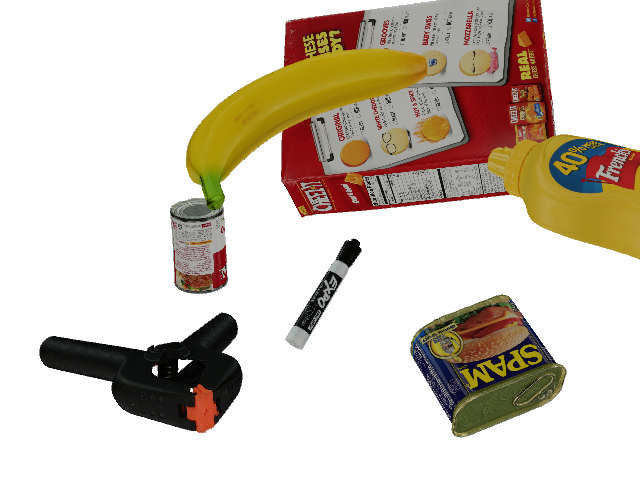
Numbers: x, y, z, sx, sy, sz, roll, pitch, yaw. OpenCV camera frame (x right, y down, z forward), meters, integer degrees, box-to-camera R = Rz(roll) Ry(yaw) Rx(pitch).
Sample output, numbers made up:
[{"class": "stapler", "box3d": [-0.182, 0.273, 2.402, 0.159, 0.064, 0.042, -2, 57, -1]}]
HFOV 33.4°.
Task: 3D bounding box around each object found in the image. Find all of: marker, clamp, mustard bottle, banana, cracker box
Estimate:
[{"class": "marker", "box3d": [0.005, 0.049, 1.024, 0.020, 0.121, 0.020, 28, -18, 10]}, {"class": "clamp", "box3d": [-0.108, 0.095, 0.811, 0.164, 0.036, 0.210, -10, 13, -28]}, {"class": "mustard bottle", "box3d": [0.197, -0.030, 0.713, 0.192, 0.058, 0.096, 21, 39, 36]}, {"class": "banana", "box3d": [-0.018, -0.081, 0.680, 0.070, 0.037, 0.197, 40, 57, 22]}, {"class": "cracker box", "box3d": [0.080, -0.112, 0.875, 0.214, 0.164, 0.072, -6, -30, 12]}]

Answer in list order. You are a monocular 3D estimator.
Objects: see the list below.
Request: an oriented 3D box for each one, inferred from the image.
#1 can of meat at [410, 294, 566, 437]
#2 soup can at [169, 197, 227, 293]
[{"class": "can of meat", "box3d": [0.135, 0.101, 0.878, 0.102, 0.084, 0.057, -19, -39, -14]}, {"class": "soup can", "box3d": [-0.152, 0.006, 1.329, 0.068, 0.102, 0.068, -1, 25, 0]}]
